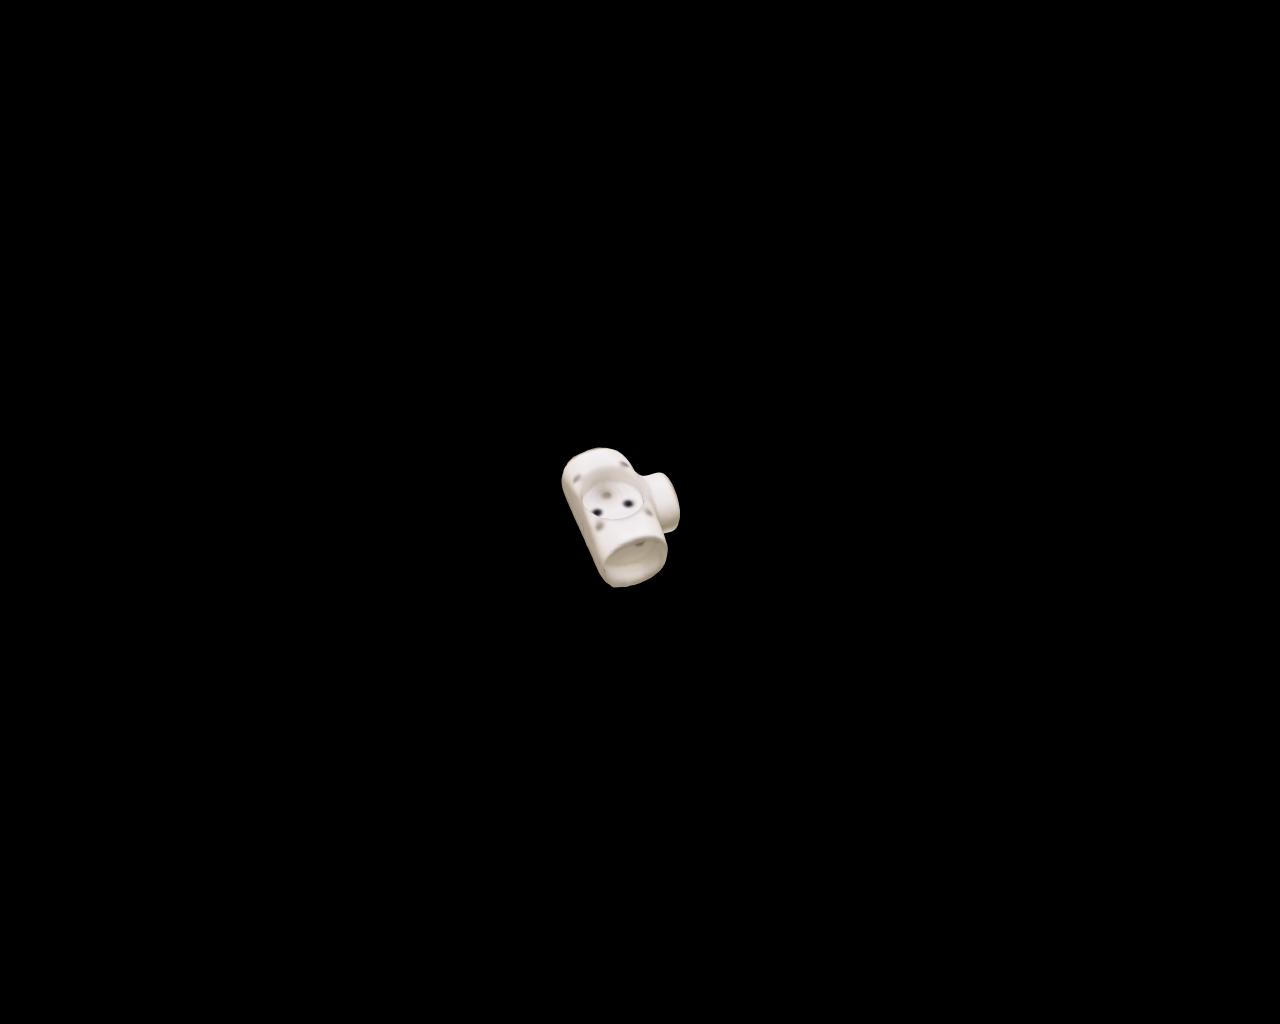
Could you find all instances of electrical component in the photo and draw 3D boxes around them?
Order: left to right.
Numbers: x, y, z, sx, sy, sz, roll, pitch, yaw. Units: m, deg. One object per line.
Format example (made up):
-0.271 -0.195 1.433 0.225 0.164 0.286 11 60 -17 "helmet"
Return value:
0.001 -0.003 0.650 0.079 0.077 0.044 -16 -39 -13 "electrical component"
